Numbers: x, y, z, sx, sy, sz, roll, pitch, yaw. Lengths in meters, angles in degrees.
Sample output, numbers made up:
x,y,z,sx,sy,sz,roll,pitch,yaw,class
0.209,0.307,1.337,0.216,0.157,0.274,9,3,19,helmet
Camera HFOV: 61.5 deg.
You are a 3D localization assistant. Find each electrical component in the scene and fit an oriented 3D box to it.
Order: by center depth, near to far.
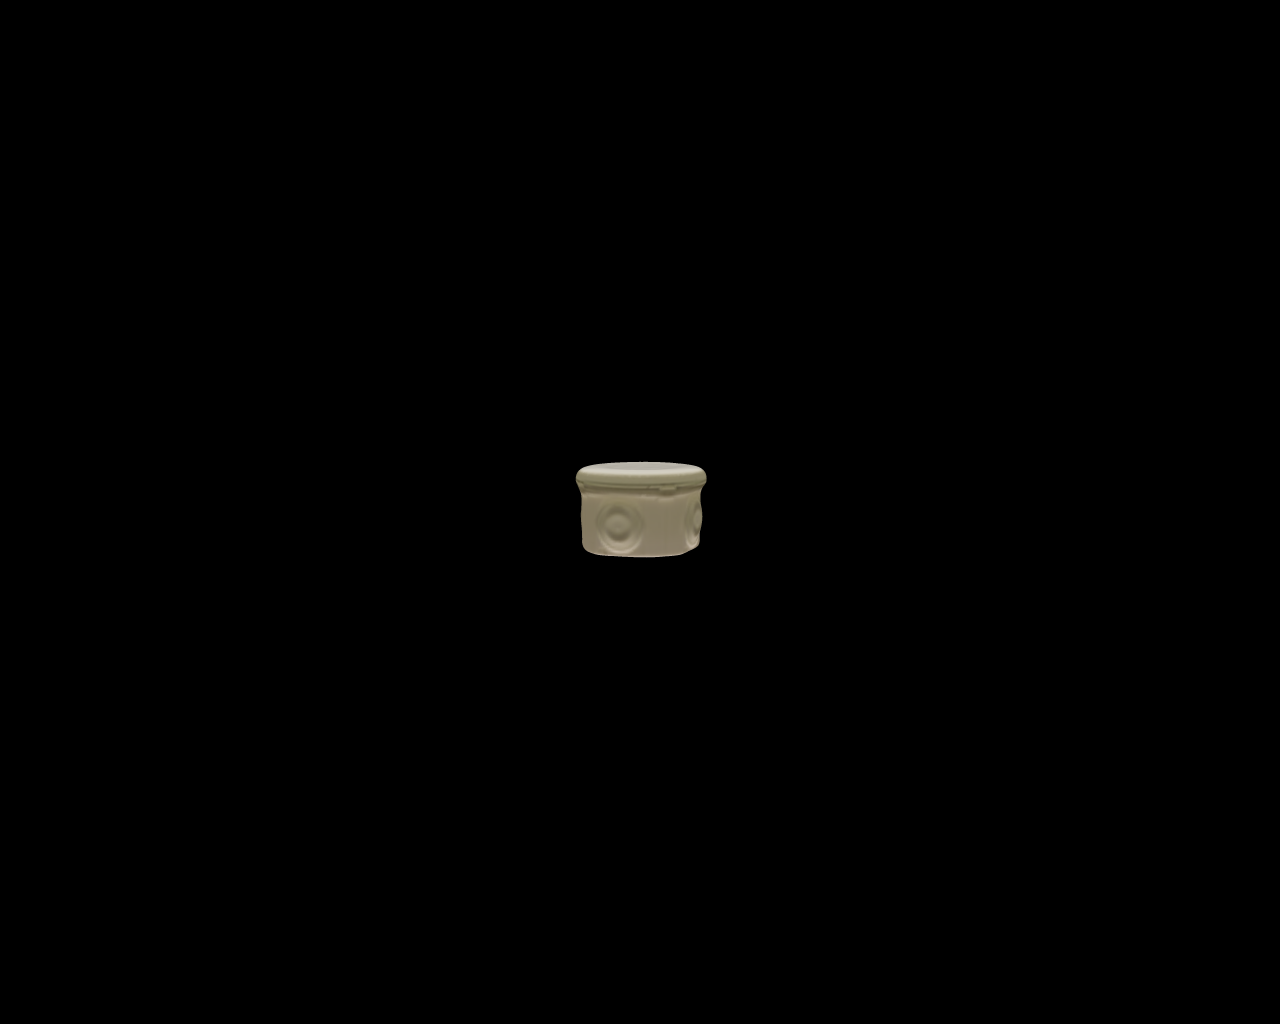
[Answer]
x,y,z,sx,sy,sz,roll,pitch,yaw,class
0.001,-0.003,0.650,0.080,0.051,0.080,0,7,0,electrical component
